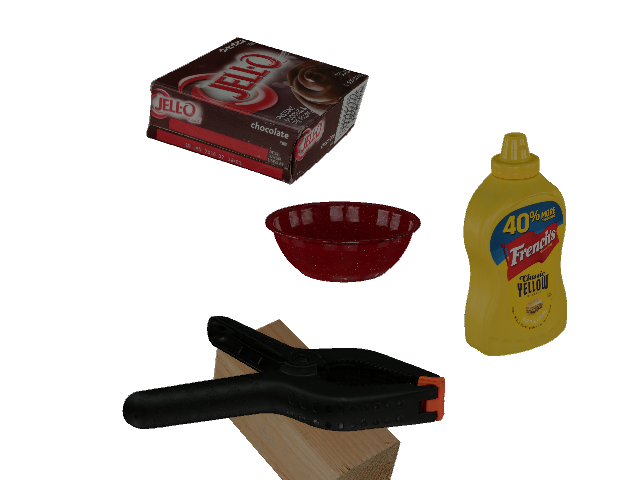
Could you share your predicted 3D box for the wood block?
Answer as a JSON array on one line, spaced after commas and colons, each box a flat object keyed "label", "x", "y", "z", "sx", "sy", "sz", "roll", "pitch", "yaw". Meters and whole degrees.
[{"label": "wood block", "x": -0.020, "y": 0.192, "z": 1.150, "sx": 0.090, "sy": 0.090, "sz": 0.206, "roll": -23, "pitch": 50, "yaw": -32}]

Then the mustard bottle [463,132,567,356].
[{"label": "mustard bottle", "x": 0.170, "y": 0.000, "z": 0.930, "sx": 0.096, "sy": 0.192, "sz": 0.058, "roll": -14, "pitch": 23, "yaw": -23}]

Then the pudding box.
[{"label": "pudding box", "x": -0.034, "y": -0.078, "z": 0.612, "sx": 0.090, "sy": 0.039, "sz": 0.113, "roll": 19, "pitch": 27, "yaw": 14}]

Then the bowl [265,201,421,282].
[{"label": "bowl", "x": 0.023, "y": 0.004, "z": 1.109, "sx": 0.162, "sy": 0.055, "sz": 0.162, "roll": 0, "pitch": 16, "yaw": 0}]

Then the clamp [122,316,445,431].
[{"label": "clamp", "x": -0.016, "y": 0.096, "z": 0.760, "sx": 0.210, "sy": 0.036, "sz": 0.164, "roll": 3, "pitch": 19, "yaw": 9}]
